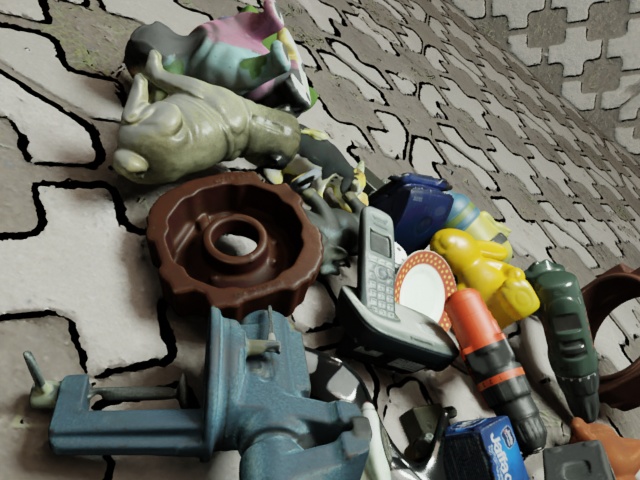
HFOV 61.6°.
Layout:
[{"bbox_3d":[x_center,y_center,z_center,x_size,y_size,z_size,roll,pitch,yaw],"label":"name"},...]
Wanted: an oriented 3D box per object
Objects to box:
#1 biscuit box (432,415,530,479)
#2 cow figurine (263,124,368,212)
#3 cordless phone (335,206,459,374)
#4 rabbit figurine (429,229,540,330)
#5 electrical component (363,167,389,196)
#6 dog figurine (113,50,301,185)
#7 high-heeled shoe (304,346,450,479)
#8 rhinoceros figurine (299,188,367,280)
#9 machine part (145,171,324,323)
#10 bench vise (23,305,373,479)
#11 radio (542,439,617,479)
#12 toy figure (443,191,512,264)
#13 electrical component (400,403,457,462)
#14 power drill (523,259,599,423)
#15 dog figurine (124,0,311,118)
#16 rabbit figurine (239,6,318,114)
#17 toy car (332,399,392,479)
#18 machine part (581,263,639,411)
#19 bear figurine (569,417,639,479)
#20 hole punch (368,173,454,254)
[{"bbox_3d":[0.177,0.279,0.521,0.059,0.063,0.202,-2,71,-45],"label":"biscuit box"},{"bbox_3d":[0.010,-0.102,0.763,0.167,0.098,0.068,25,39,-15],"label":"cow figurine"},{"bbox_3d":[0.091,0.058,0.646,0.146,0.089,0.184,21,58,-27],"label":"cordless phone"},{"bbox_3d":[0.241,0.048,0.813,0.173,0.122,0.162,48,32,9],"label":"rabbit figurine"},{"bbox_3d":[0.083,-0.091,0.889,0.063,0.021,0.094,43,36,1],"label":"electrical component"},{"bbox_3d":[-0.113,-0.105,0.591,0.190,0.121,0.172,17,55,-13],"label":"dog figurine"},{"bbox_3d":[0.015,0.196,0.520,0.249,0.086,0.145,22,74,8],"label":"high-heeled shoe"},{"bbox_3d":[-0.001,-0.002,0.682,0.190,0.073,0.112,-11,69,-49],"label":"rhinoceros figurine"},{"bbox_3d":[-0.087,0.007,0.547,0.179,0.056,0.179,5,51,-7],"label":"machine part"},{"bbox_3d":[-0.092,0.136,0.402,0.241,0.128,0.224,4,42,-12],"label":"bench vise"},{"bbox_3d":[0.286,0.307,0.550,0.229,0.073,0.131,-7,77,-69],"label":"radio"},{"bbox_3d":[0.252,-0.017,0.926,0.180,0.082,0.089,46,47,-4],"label":"toy figure"},{"bbox_3d":[0.136,0.219,0.600,0.102,0.045,0.078,12,47,-35],"label":"electrical component"},{"bbox_3d":[0.375,0.138,0.845,0.207,0.086,0.231,-56,130,-62],"label":"power drill"},{"bbox_3d":[-0.136,-0.209,0.684,0.191,0.219,0.108,52,28,-67],"label":"dog figurine"},{"bbox_3d":[-0.093,-0.230,0.816,0.159,0.121,0.170,27,56,-32],"label":"rabbit figurine"},{"bbox_3d":[0.030,0.232,0.433,0.056,0.074,0.202,47,29,-60],"label":"toy car"},{"bbox_3d":[0.490,0.153,0.871,0.087,0.201,0.201,26,39,-17],"label":"machine part"},{"bbox_3d":[0.418,0.322,0.702,0.120,0.132,0.196,48,25,-50],"label":"bear figurine"},{"bbox_3d":[0.137,-0.039,0.814,0.142,0.116,0.092,7,57,-39],"label":"hole punch"}]
